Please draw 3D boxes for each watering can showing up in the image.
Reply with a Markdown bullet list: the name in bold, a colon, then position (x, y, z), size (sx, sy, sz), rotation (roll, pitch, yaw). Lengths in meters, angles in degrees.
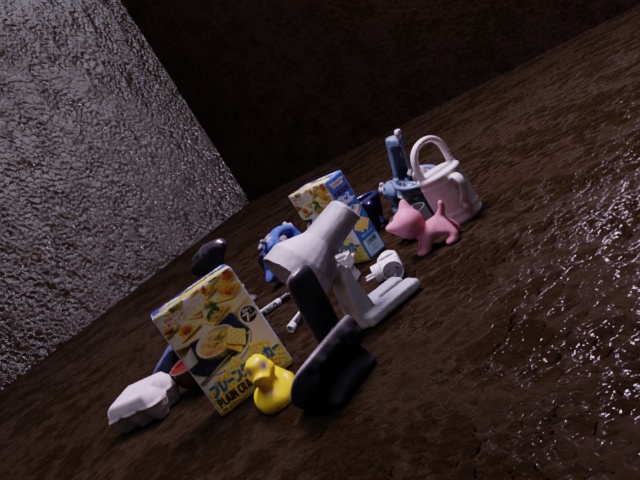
- **watering can**: position (0.255, -0.130, 1.231), size (0.101, 0.194, 0.172), rotation (-40, 15, -33)

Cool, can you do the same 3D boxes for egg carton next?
- **egg carton**: position (-0.367, 0.339, 1.197), size (0.150, 0.069, 0.107), rotation (-27, 13, 20)

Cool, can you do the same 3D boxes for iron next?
- **iron**: position (-0.091, 0.016, 1.630), size (0.118, 0.141, 0.258), rotation (-26, 13, 24)

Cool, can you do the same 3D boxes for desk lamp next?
- **desk lamp**: position (0.033, 0.053, 1.004), size (0.203, 0.214, 0.117), rotation (-37, 13, -21)

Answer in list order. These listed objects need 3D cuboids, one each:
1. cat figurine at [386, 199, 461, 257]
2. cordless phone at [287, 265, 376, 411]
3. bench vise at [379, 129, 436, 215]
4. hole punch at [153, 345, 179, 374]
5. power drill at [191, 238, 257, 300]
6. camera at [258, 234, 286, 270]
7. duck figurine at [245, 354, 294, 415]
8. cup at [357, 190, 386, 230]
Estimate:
- **cat figurine**: position (0.204, -0.034, 1.158), size (0.127, 0.118, 0.067), rotation (-27, 13, 22)
- **cordless phone**: position (-0.015, 0.141, 0.840), size (0.094, 0.185, 0.148), rotation (-20, 17, 42)
- **bench vise**: position (0.199, -0.157, 1.414), size (0.206, 0.220, 0.122), rotation (-21, 17, 42)
- **hole punch**: position (-0.341, 0.276, 1.333), size (0.101, 0.091, 0.108), rotation (-29, 13, 13)
- **power drill**: position (-0.267, 0.097, 1.579), size (0.076, 0.208, 0.229), rotation (-40, 15, -34)
- **camera**: position (-0.149, 0.033, 1.799), size (0.142, 0.101, 0.137), rotation (-20, 17, 43)
- **duck figurine**: position (-0.088, 0.223, 0.933), size (0.077, 0.086, 0.104), rotation (-31, 12, 4)
- **cup**: position (0.137, -0.071, 1.526), size (0.092, 0.095, 0.117), rotation (-33, 12, -5)
